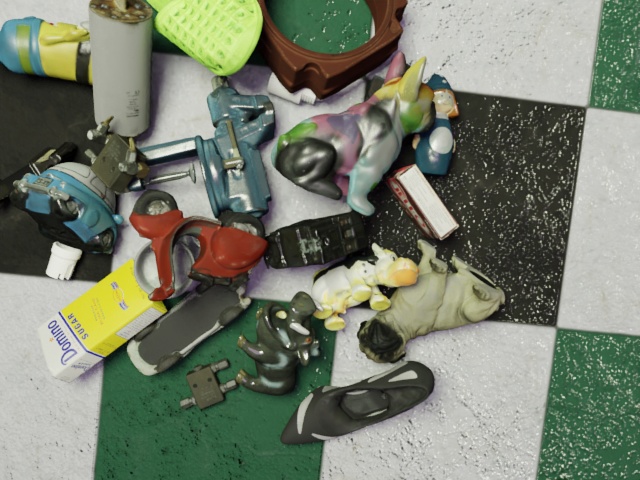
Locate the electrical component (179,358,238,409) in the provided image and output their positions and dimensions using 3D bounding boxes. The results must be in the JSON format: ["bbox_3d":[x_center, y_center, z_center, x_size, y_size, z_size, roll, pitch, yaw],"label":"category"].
[{"bbox_3d":[-0.177,0.222,0.828,0.094,0.021,0.063,-23,95,-1],"label":"electrical component"}]

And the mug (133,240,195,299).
[{"bbox_3d":[-0.220,0.025,0.768,0.081,0.107,0.109,-9,91,-11],"label":"mug"}]

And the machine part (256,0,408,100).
[{"bbox_3d":[0.003,-0.318,0.747,0.201,0.087,0.201,-34,87,-13],"label":"machine part"}]

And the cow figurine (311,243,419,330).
[{"bbox_3d":[0.063,0.055,0.783,0.167,0.098,0.068,-29,133,21],"label":"cow figurine"}]

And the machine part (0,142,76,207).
[{"bbox_3d":[-0.417,-0.095,0.770,0.139,0.084,0.039,-28,121,7],"label":"machine part"}]

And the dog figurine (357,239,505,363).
[{"bbox_3d":[0.167,0.120,0.815,0.172,0.121,0.190,29,106,-2],"label":"dog figurine"}]

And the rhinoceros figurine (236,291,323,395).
[{"bbox_3d":[-0.055,0.151,0.764,0.112,0.073,0.190,25,124,12],"label":"rhinoceros figurine"}]

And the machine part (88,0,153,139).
[{"bbox_3d":[-0.262,-0.226,0.712,0.079,0.079,0.243,15,132,-5],"label":"machine part"}]

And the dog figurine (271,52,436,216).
[{"bbox_3d":[0.056,-0.159,0.725,0.191,0.109,0.219,22,103,-24],"label":"dog figurine"}]

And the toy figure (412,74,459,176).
[{"bbox_3d":[0.176,-0.174,0.807,0.064,0.058,0.154,3,93,-42],"label":"toy figure"}]

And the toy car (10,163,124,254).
[{"bbox_3d":[-0.341,-0.054,0.747,0.109,0.161,0.103,13,63,13],"label":"toy car"}]

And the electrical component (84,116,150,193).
[{"bbox_3d":[-0.271,-0.111,0.709,0.078,0.045,0.102,-45,66,7],"label":"electrical component"}]

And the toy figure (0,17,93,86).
[{"bbox_3d":[-0.374,-0.263,0.752,0.180,0.082,0.089,-3,129,-11],"label":"toy figure"}]

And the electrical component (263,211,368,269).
[{"bbox_3d":[-0.002,-0.002,0.768,0.115,0.134,0.058,-6,99,40],"label":"electrical component"}]

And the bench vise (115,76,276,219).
[{"bbox_3d":[-0.174,-0.122,0.759,0.241,0.129,0.223,-14,92,-7],"label":"bench vise"}]

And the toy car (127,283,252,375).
[{"bbox_3d":[-0.195,0.123,0.804,0.202,0.056,0.073,-37,88,-2],"label":"toy car"}]

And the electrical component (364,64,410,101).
[{"bbox_3d":[0.106,-0.213,0.803,0.075,0.048,0.119,26,94,-5],"label":"electrical component"}]

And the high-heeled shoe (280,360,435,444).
[{"bbox_3d":[0.053,0.252,0.782,0.249,0.145,0.086,-33,95,-3],"label":"high-heeled shoe"}]

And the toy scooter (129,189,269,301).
[{"bbox_3d":[-0.157,0.021,0.687,0.184,0.075,0.135,16,70,-25],"label":"toy scooter"}]
